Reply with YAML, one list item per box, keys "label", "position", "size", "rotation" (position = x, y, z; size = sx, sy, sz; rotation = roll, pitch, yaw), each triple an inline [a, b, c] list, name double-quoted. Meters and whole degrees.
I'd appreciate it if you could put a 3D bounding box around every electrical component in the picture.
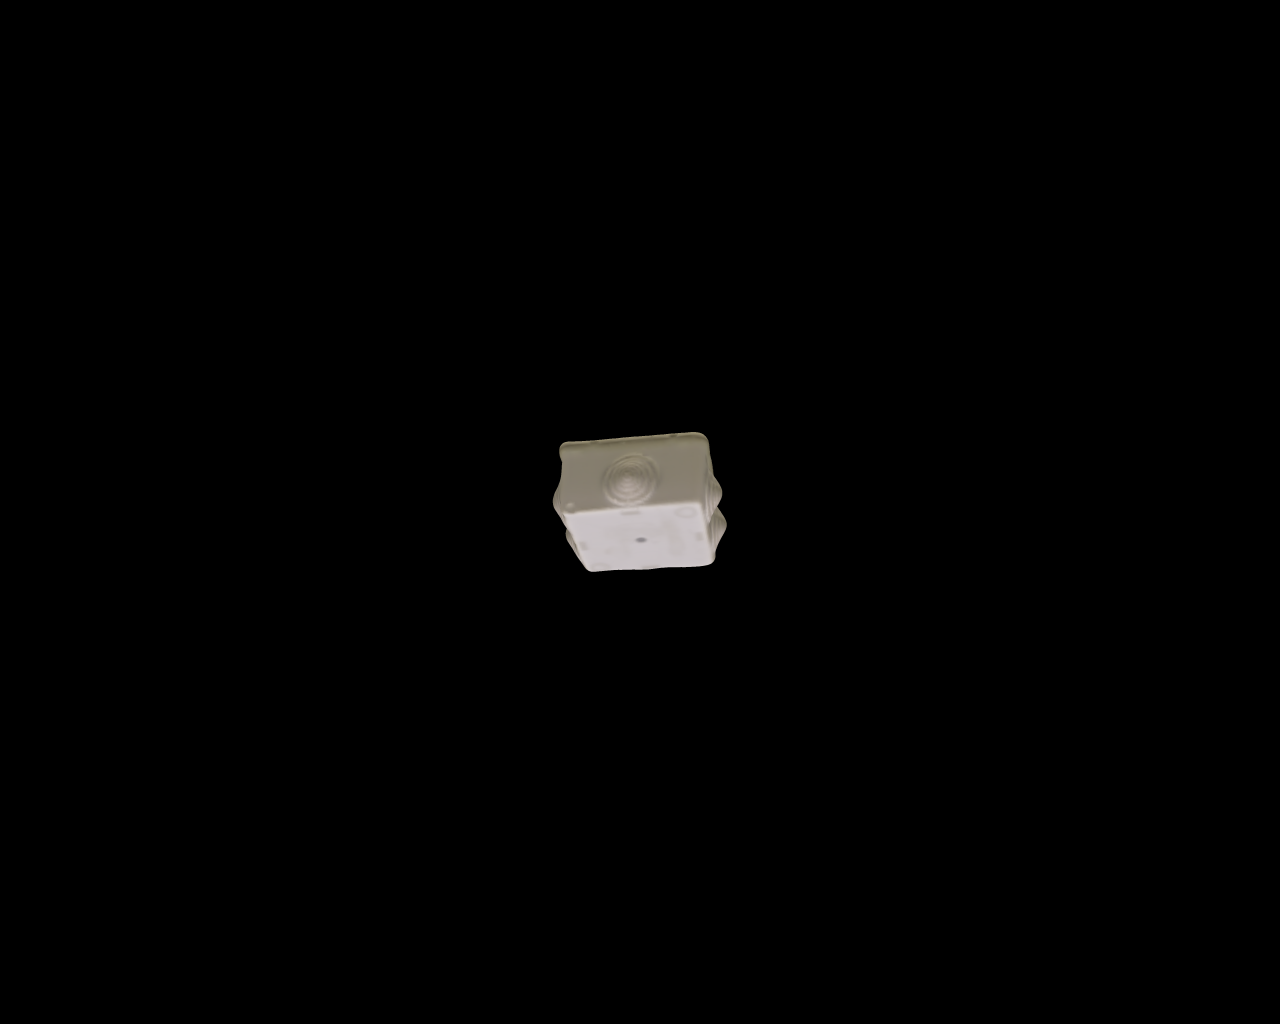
- label: "electrical component"
  position: [0.001, -0.003, 0.650]
  size: [0.100, 0.048, 0.099]
  rotation: [-4, -29, 7]
